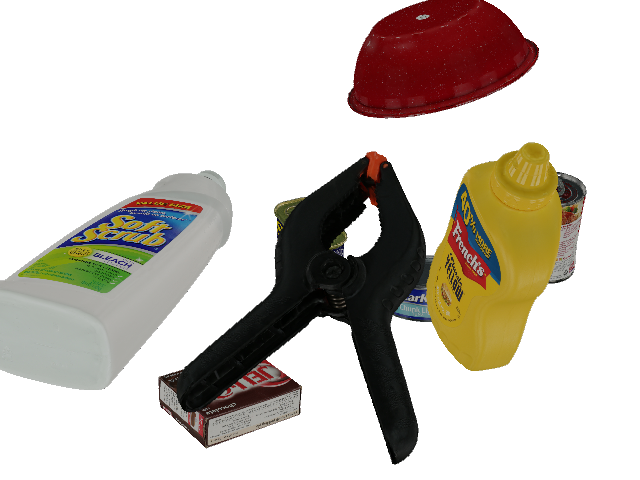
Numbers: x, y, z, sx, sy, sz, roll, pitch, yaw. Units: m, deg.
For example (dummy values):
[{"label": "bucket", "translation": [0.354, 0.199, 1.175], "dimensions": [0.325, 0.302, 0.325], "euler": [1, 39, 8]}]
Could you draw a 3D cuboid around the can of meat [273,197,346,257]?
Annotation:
[{"label": "can of meat", "translation": [-0.013, 0.013, 1.215], "dimensions": [0.057, 0.084, 0.102], "euler": [-15, 39, -21]}]

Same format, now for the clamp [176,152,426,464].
[{"label": "clamp", "translation": [0.016, 0.032, 0.542], "dimensions": [0.120, 0.171, 0.039], "euler": [22, -26, 15]}]

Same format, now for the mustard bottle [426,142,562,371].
[{"label": "mustard bottle", "translation": [0.121, 0.003, 0.725], "dimensions": [0.058, 0.096, 0.192], "euler": [-7, -35, -13]}]

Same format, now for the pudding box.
[{"label": "pudding box", "translation": [-0.088, 0.152, 1.042], "dimensions": [0.113, 0.039, 0.090], "euler": [-16, 29, -34]}]

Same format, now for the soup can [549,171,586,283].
[{"label": "soup can", "translation": [0.244, -0.014, 1.140], "dimensions": [0.068, 0.102, 0.068], "euler": [-1, 34, 1]}]

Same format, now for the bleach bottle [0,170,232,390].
[{"label": "bleach bottle", "translation": [-0.137, 0.010, 0.778], "dimensions": [0.103, 0.068, 0.250], "euler": [11, 30, 14]}]

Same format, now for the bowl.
[{"label": "bowl", "translation": [0.092, -0.158, 0.871], "dimensions": [0.162, 0.055, 0.162], "euler": [-16, 25, 7]}]

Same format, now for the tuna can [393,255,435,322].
[{"label": "tuna can", "translation": [0.095, 0.042, 0.938], "dimensions": [0.086, 0.034, 0.086], "euler": [0, 17, 0]}]
